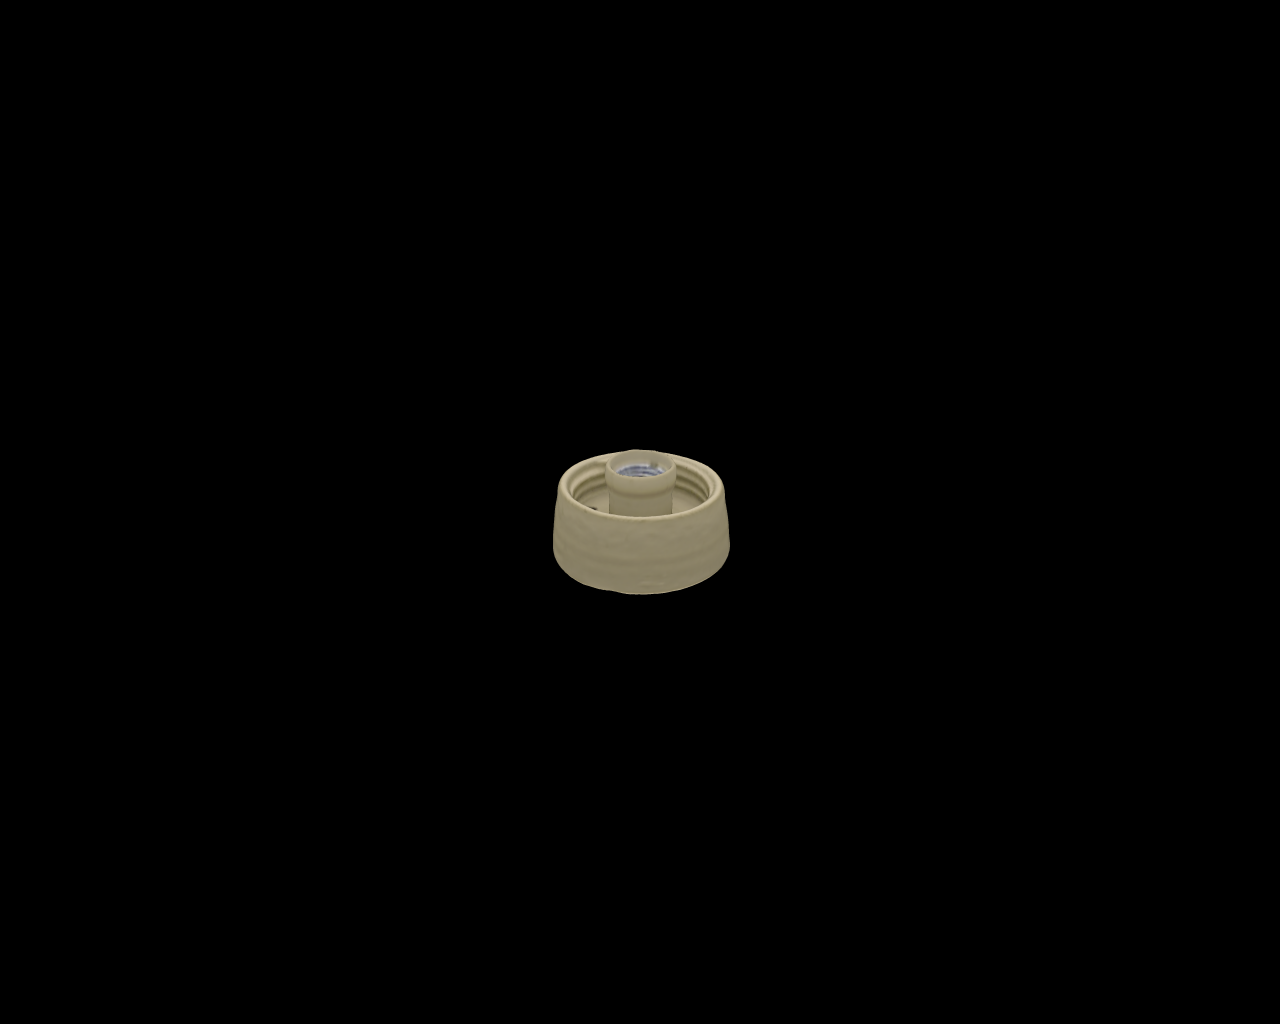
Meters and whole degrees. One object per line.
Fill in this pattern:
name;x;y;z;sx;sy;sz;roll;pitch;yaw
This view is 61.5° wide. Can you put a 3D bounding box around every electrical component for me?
electrical component;0.001;-0.003;0.650;0.108;0.060;0.108;0;27;0
